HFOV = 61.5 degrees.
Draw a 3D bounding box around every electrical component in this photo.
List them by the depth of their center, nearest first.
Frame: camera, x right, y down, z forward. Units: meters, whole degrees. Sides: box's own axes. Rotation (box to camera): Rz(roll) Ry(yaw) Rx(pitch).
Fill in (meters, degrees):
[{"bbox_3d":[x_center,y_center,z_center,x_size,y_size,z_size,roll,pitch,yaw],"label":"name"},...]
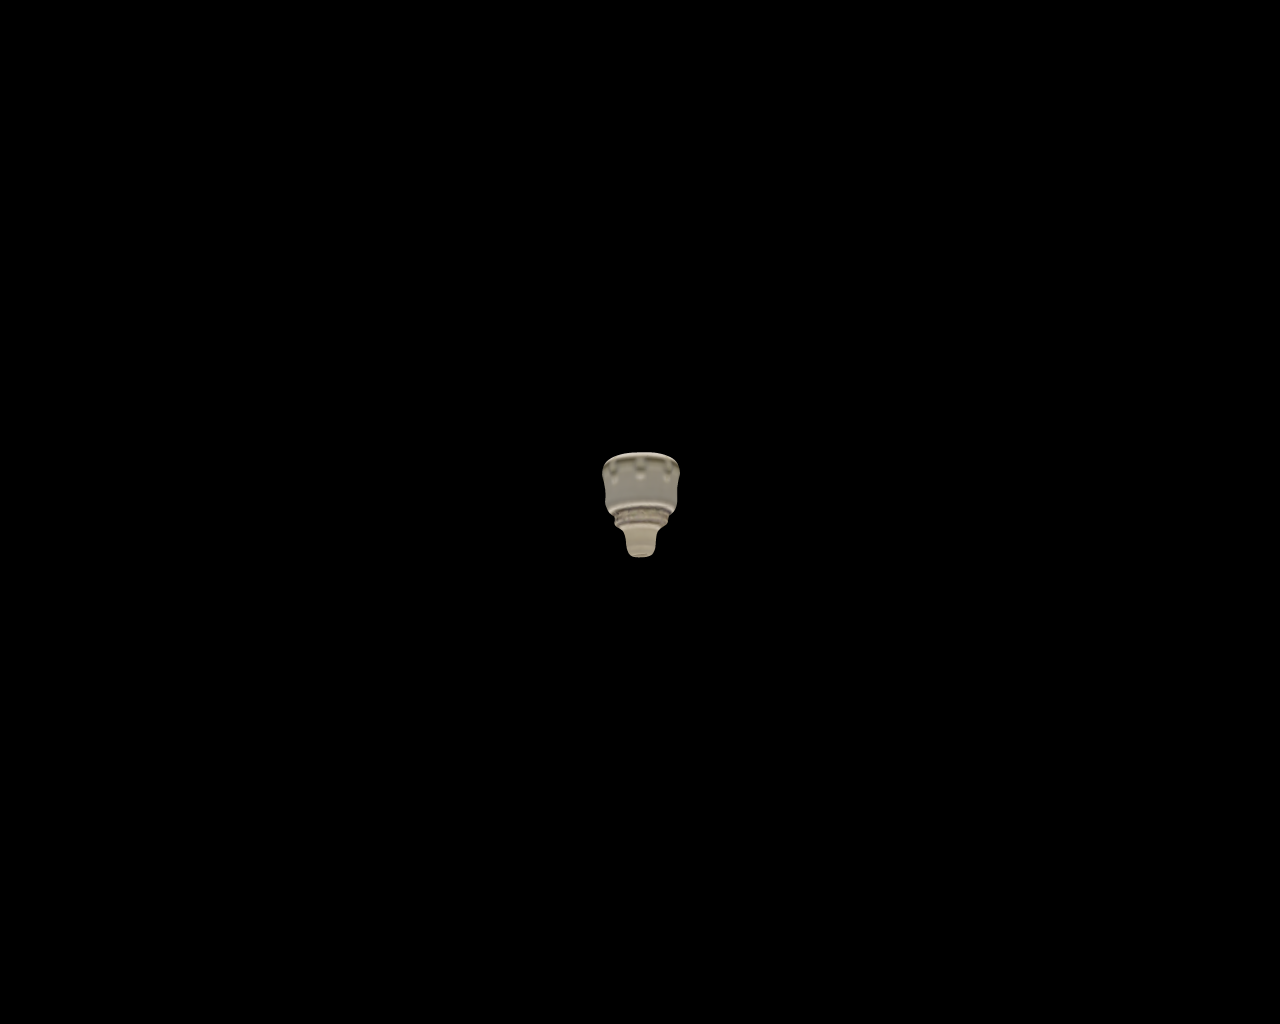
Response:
[{"bbox_3d":[0.001,-0.003,0.650,0.048,0.062,0.048,0,-14,0],"label":"electrical component"}]
